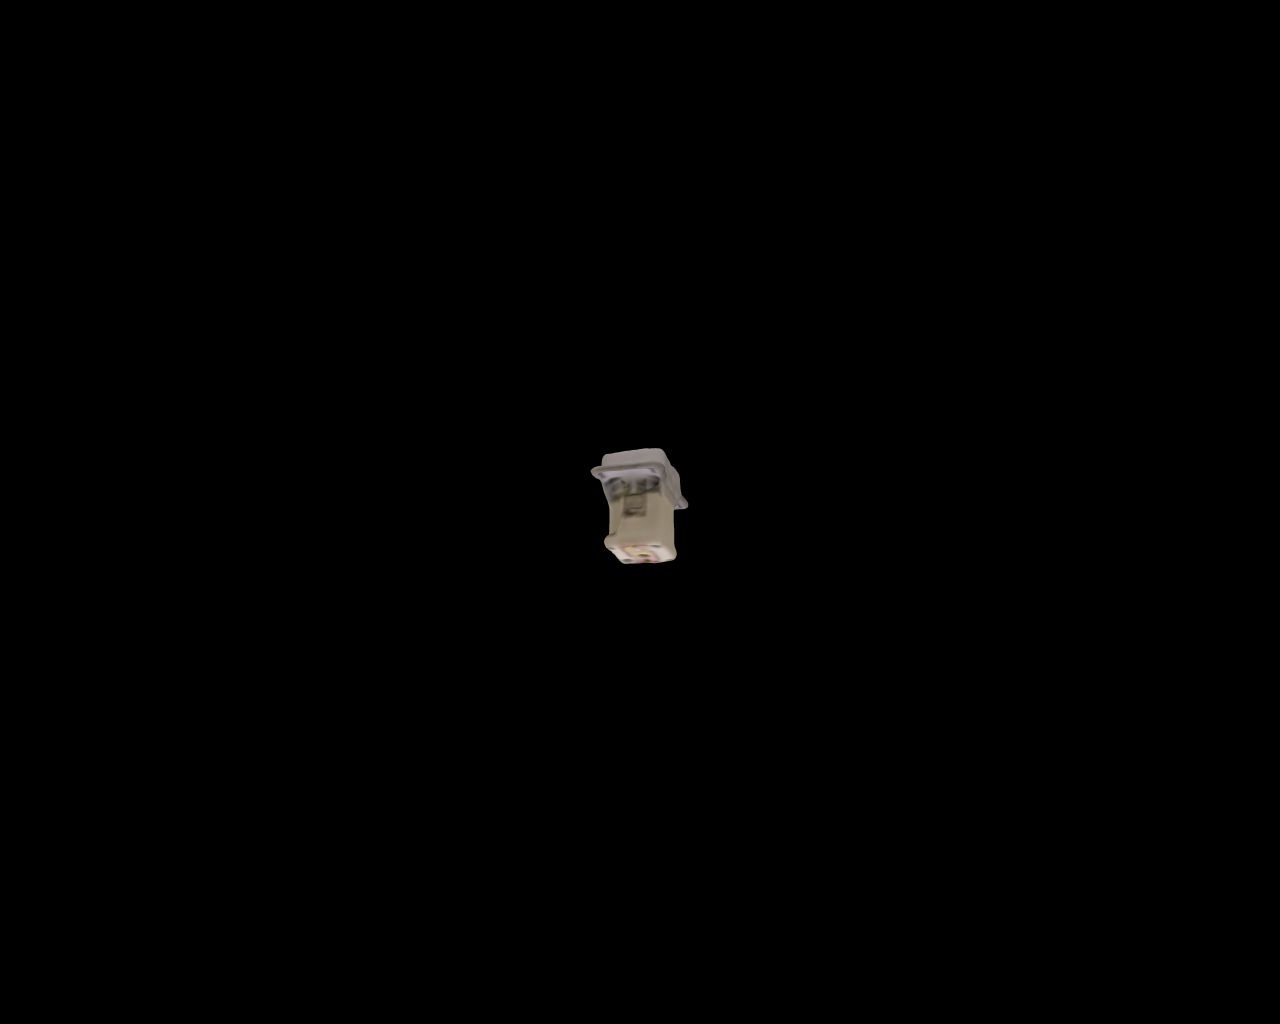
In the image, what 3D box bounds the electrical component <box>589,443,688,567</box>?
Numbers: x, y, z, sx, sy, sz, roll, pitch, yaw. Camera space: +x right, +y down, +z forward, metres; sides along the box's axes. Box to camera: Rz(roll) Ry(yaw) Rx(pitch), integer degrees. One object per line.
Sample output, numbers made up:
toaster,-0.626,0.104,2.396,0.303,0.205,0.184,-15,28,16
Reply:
electrical component,0.001,-0.003,0.650,0.042,0.064,0.081,-5,-19,15
